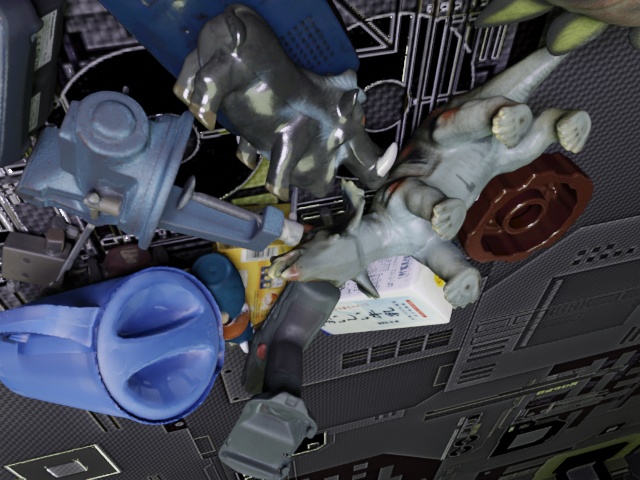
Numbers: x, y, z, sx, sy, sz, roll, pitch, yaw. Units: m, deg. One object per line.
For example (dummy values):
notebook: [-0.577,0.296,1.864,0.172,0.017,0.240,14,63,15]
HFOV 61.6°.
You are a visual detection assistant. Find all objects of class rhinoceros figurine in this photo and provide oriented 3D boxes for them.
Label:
rhinoceros figurine: [-0.019,-0.094,0.413,0.190,0.073,0.112,35,95,-37]

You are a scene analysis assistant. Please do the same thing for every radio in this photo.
radio: [-0.078,-0.189,0.396,0.131,0.073,0.229,-30,138,15]

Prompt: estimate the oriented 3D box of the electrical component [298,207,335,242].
electrical component: [-0.001,-0.002,0.683,0.063,0.021,0.093,-19,141,1]

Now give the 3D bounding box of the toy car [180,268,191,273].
toy car: [-0.164,0.098,0.665,0.056,0.073,0.201,20,152,0]

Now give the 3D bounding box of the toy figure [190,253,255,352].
toy figure: [-0.105,0.072,0.593,0.058,0.064,0.154,19,147,15]

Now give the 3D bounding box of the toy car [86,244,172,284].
toy car: [-0.233,0.081,0.660,0.089,0.053,0.202,-12,141,-29]

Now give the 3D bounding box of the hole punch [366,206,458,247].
hole punch: [0.117,0.018,0.704,0.116,0.092,0.142,-11,144,-3]

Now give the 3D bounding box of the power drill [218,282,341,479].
power drill: [-0.049,0.158,0.607,0.086,0.207,0.232,28,117,-5]

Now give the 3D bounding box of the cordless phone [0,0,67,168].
cordless phone: [-0.287,-0.144,0.373,0.184,0.089,0.146,20,131,-14]

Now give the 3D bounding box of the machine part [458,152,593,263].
machine part: [0.265,-0.042,0.713,0.179,0.056,0.179,-12,140,-10]

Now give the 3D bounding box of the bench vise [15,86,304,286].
bench vise: [-0.136,-0.035,0.478,0.240,0.129,0.223,19,147,-19]

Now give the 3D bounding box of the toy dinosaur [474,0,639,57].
toy dinosaur: [0.188,-0.203,0.359,0.471,0.105,0.199,15,171,-21]

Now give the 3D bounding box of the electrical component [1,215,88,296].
electrical component: [-0.296,0.020,0.579,0.078,0.045,0.102,11,133,-13]

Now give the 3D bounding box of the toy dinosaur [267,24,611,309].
toy dinosaur: [0.127,-0.074,0.552,0.405,0.192,0.131,-47,125,-8]

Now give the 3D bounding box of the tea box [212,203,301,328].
tea box: [-0.082,0.038,0.662,0.098,0.068,0.169,-4,140,-15]

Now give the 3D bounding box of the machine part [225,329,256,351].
machine part: [-0.089,0.122,0.784,0.139,0.039,0.084,-20,133,8]
